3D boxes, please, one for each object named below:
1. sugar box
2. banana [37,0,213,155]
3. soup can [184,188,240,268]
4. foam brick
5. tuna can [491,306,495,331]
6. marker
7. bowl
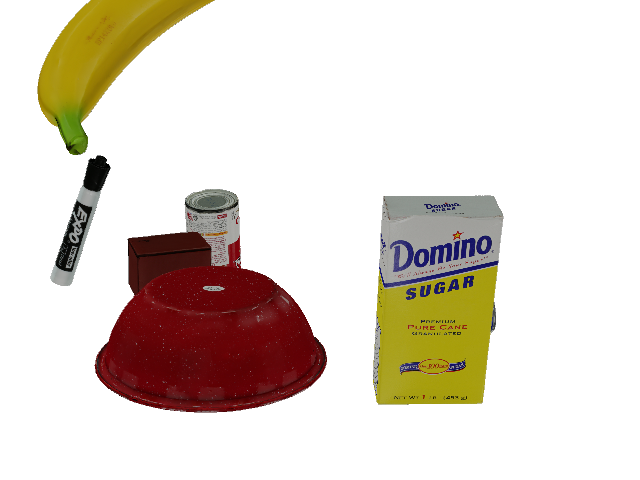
[{"bbox_3d":[0.093,0.051,0.874,0.093,0.176,0.048,-1,28,-3],"label":"sugar box"},{"bbox_3d":[-0.085,-0.118,0.564,0.070,0.197,0.037,31,-27,19],"label":"banana"},{"bbox_3d":[-0.134,-0.005,1.324,0.068,0.102,0.068,0,26,0],"label":"soup can"},{"bbox_3d":[-0.157,0.026,1.103,0.078,0.051,0.053,-6,22,-19],"label":"foam brick"},{"bbox_3d":[0.161,0.063,1.171,0.033,0.086,0.086,-14,2,-7],"label":"tuna can"},{"bbox_3d":[-0.203,-0.017,0.904,0.020,0.121,0.020,20,21,-8],"label":"marker"},{"bbox_3d":[-0.075,0.058,0.738,0.162,0.055,0.162,1,18,-1],"label":"bowl"}]
